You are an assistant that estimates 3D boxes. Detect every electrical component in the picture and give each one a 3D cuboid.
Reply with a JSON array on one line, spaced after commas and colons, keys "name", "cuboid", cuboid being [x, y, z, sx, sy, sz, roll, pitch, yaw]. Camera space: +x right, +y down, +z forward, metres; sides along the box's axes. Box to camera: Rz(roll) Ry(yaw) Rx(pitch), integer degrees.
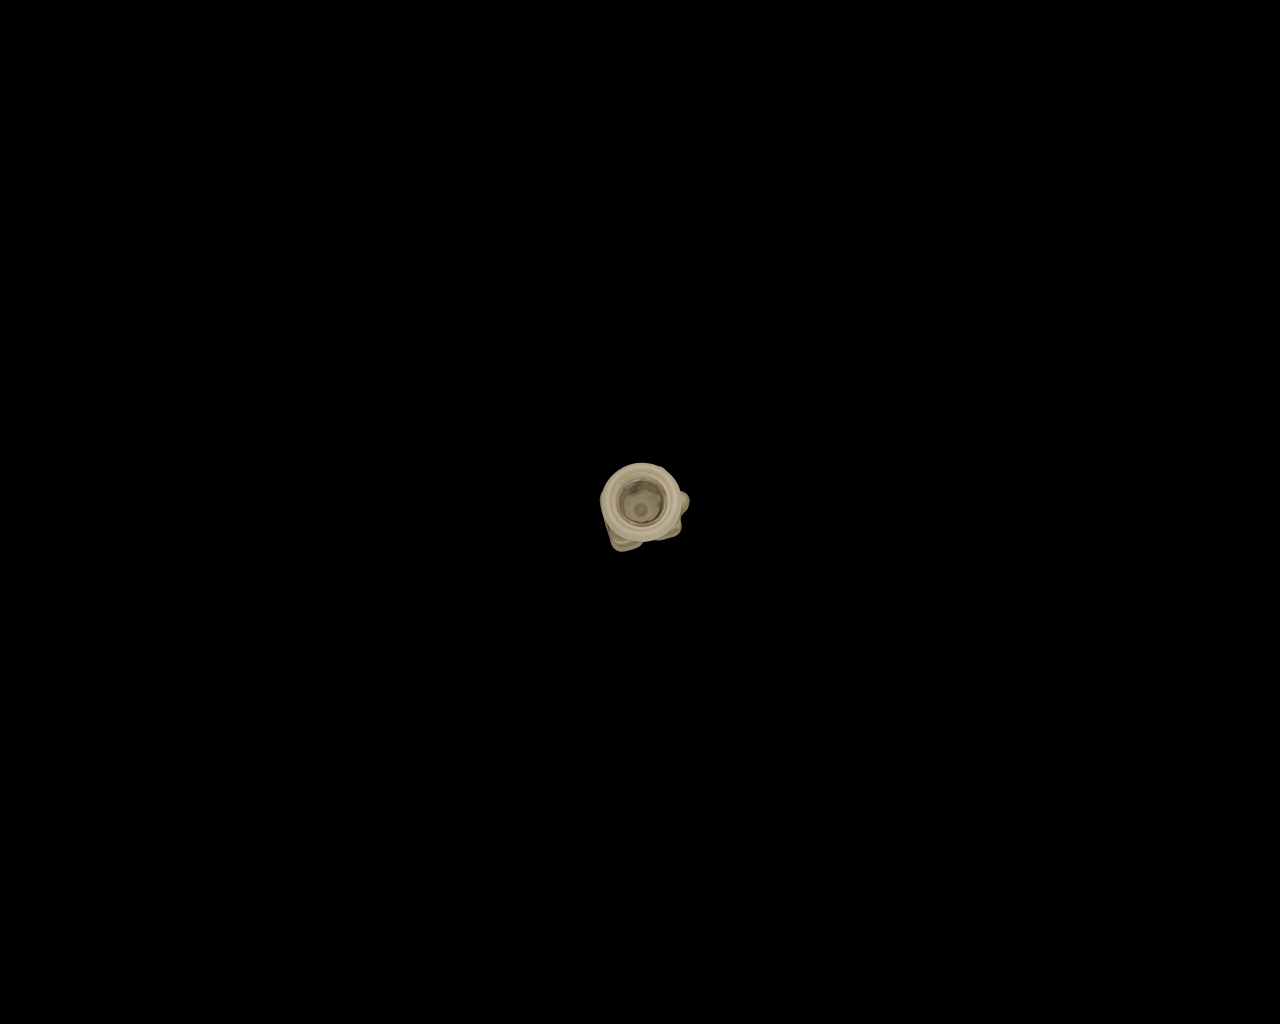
[{"name": "electrical component", "cuboid": [0.001, -0.003, 0.650, 0.066, 0.048, 0.055, -18, -11, -4]}]
